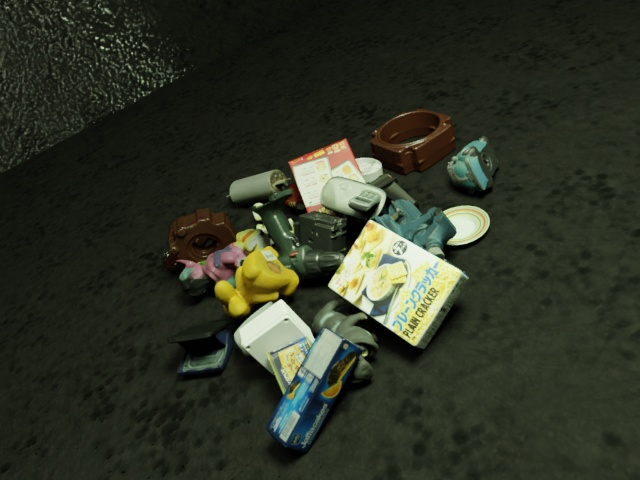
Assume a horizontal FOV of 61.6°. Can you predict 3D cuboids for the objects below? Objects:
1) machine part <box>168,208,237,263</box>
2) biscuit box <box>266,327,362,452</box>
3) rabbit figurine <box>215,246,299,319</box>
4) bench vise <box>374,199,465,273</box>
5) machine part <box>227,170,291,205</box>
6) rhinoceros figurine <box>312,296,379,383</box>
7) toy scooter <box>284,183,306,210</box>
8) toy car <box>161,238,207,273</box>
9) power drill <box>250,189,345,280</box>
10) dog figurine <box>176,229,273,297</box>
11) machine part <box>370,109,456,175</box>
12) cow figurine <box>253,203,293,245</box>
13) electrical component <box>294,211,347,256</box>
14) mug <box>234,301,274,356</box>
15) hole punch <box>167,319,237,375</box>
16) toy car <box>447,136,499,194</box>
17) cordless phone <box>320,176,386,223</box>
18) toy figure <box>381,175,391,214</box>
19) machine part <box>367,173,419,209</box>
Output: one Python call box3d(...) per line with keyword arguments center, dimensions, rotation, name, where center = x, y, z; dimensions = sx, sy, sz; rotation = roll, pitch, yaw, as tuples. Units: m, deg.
box3d(center=(-0.293, 0.007, 1.360), dimensions=(0.179, 0.179, 0.056), rotation=(-23, 39, 0), name="machine part")
box3d(center=(-0.009, 0.254, 0.914), dimensions=(0.059, 0.062, 0.202), rotation=(22, 79, 47), name="biscuit box")
box3d(center=(-0.151, 0.116, 1.166), dimensions=(0.173, 0.122, 0.162), rotation=(-47, -9, 27), name="rabbit figurine")
box3d(center=(0.166, 0.019, 1.143), dimensions=(0.240, 0.128, 0.224), rotation=(-41, 45, 9), name="bench vise")
box3d(center=(-0.178, -0.150, 1.547), dimensions=(0.243, 0.079, 0.079), rotation=(-9, 36, 40), name="machine part")
box3d(center=(0.048, 0.188, 1.018), dimensions=(0.112, 0.073, 0.191), rotation=(-30, 36, -12), name="rhinoceros figurine")
box3d(center=(-0.006, -0.126, 1.456), dimensions=(0.184, 0.075, 0.135), rotation=(-27, 37, -13), name="toy scooter")
box3d(center=(-0.349, 0.010, 1.481), dimensions=(0.089, 0.053, 0.202), rotation=(11, 51, 32), name="toy car")
box3d(center=(-0.061, -0.008, 1.216), dimensions=(0.232, 0.207, 0.086), rotation=(-21, 7, 40), name="power drill")
box3d(center=(-0.243, 0.059, 1.318), dimensions=(0.219, 0.108, 0.191), rotation=(-5, 40, 28), name="dog figurine")
box3d(center=(0.257, -0.279, 1.497), dimensions=(0.201, 0.087, 0.201), rotation=(-36, 38, -16), name="machine part")
box3d(center=(-0.126, -0.055, 1.431), dimensions=(0.098, 0.068, 0.167), rotation=(-18, 39, -4), name="cow figurine")
box3d(center=(-0.003, -0.004, 1.251), dimensions=(0.134, 0.114, 0.058), rotation=(13, 21, 39), name="electrical component")
box3d(center=(-0.126, 0.184, 1.117), dimensions=(0.107, 0.080, 0.110), rotation=(-33, 27, -7), name="mug")
box3d(center=(-0.245, 0.223, 1.138), dimensions=(0.142, 0.092, 0.116), rotation=(-13, 7, 18), name="hole punch")
box3d(center=(0.362, -0.179, 1.301), dimensions=(0.103, 0.109, 0.162), rotation=(-18, 22, 38), name="toy car")
box3d(center=(0.063, -0.086, 1.198), dimensions=(0.147, 0.088, 0.184), rotation=(19, 11, 12), name="cordless phone")
box3d(center=(0.169, -0.126, 1.375), dimensions=(0.064, 0.057, 0.154), rotation=(21, 36, -14), name="toy figure")
box3d(center=(0.181, -0.110, 1.287), dimensions=(0.084, 0.039, 0.139), rotation=(-25, 55, -33), name="machine part")
